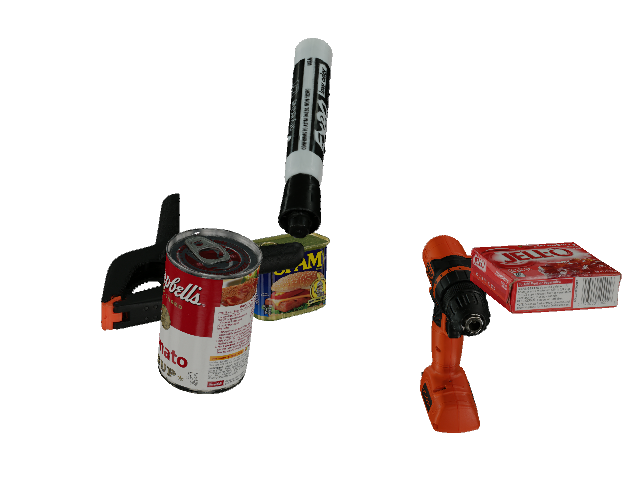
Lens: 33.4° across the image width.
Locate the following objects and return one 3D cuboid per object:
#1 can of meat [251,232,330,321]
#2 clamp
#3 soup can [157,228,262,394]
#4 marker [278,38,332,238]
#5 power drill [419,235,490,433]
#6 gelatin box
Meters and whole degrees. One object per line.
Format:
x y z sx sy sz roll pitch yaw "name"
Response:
-0.040 0.041 1.247 0.101 0.084 0.058 -11 20 -35 "can of meat"
-0.139 0.020 1.000 0.165 0.036 0.209 25 37 30 "clamp"
-0.081 0.051 0.773 0.068 0.102 0.068 7 28 -4 "soup can"
-0.006 -0.049 0.500 0.020 0.121 0.020 2 -40 2 "marker"
0.144 0.108 1.138 0.057 0.188 0.184 -1 24 -2 "power drill"
0.166 0.026 0.795 0.089 0.030 0.073 -2 19 -15 "gelatin box"
